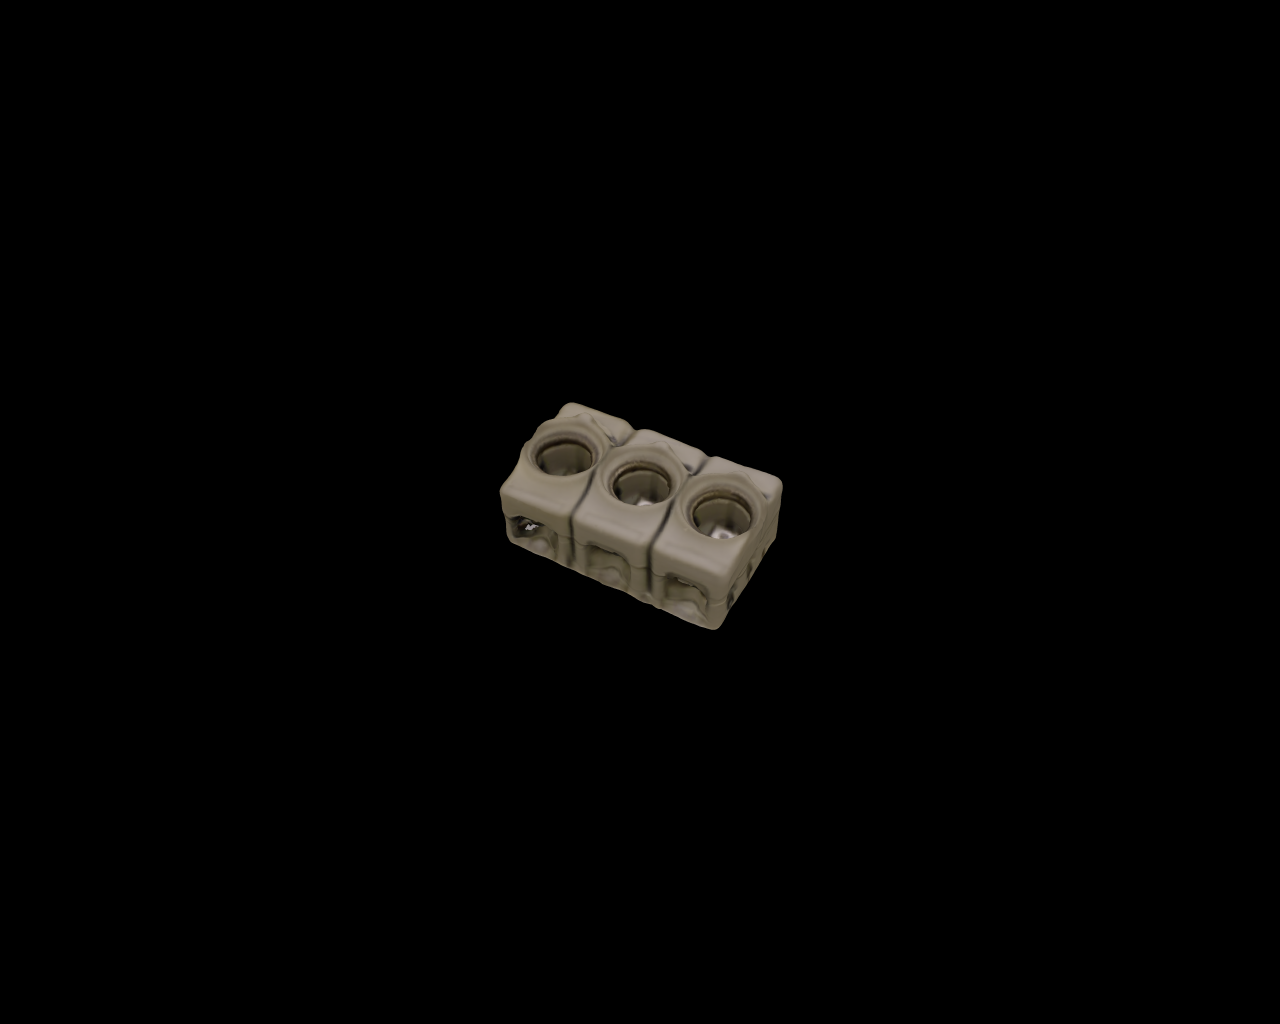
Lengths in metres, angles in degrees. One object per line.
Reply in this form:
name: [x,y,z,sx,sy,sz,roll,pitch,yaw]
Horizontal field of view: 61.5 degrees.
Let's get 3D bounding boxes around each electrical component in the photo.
electrical component: [0.001,-0.003,0.650,0.150,0.090,0.061,22,-38,18]
